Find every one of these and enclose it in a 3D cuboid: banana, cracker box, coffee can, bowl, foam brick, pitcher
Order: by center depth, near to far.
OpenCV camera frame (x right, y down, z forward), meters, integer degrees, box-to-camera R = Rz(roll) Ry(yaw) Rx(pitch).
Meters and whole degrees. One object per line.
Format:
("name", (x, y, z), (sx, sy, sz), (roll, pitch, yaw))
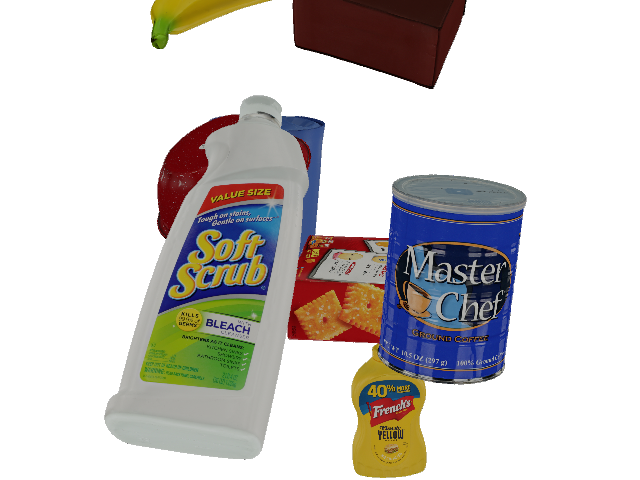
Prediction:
("foam brick", (0.031, -0.120, 0.535), (0.078, 0.053, 0.051), (19, -23, 11))
("banana", (-0.038, -0.174, 0.732), (0.197, 0.070, 0.037), (-24, -34, -21))
("coffee can", (0.101, 0.028, 0.835), (0.103, 0.140, 0.103), (4, 16, -1))
("bowl", (-0.093, -0.069, 0.991), (0.162, 0.055, 0.162), (-21, 32, 14))
("cracker box", (0.081, 0.051, 1.097), (0.214, 0.072, 0.164), (3, 16, 6))
("pitcher", (-0.064, -0.024, 1.246), (0.145, 0.243, 0.148), (13, 19, 38))

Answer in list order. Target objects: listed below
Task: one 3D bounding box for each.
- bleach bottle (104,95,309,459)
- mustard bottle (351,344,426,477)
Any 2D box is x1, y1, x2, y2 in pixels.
("bleach bottle", (-0.066, 0.013, 0.712), (0.102, 0.250, 0.068), (8, -27, 1))
("mustard bottle", (0.088, 0.209, 1.382), (0.096, 0.192, 0.058), (-2, 14, -1))
